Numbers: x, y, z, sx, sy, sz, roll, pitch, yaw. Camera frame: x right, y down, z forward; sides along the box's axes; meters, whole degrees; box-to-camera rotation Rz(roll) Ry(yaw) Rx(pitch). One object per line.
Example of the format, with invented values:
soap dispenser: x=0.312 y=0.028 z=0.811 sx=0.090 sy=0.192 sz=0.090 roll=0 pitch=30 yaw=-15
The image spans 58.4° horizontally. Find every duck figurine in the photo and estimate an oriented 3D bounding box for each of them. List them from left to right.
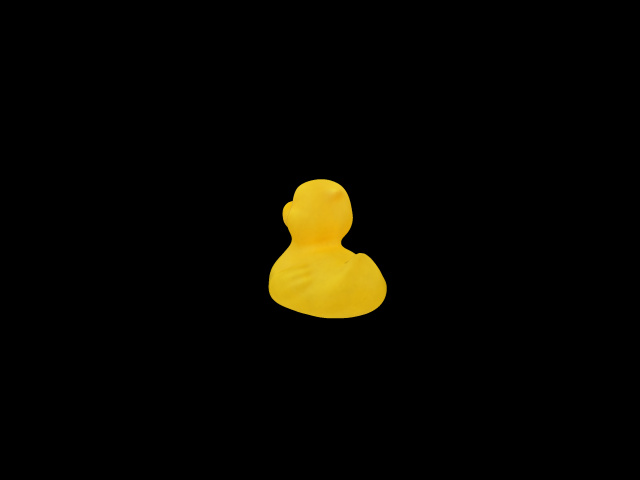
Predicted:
duck figurine: x=0.004 y=0.001 z=0.400 sx=0.078 sy=0.086 sz=0.104 roll=-8 pitch=16 yaw=-30
